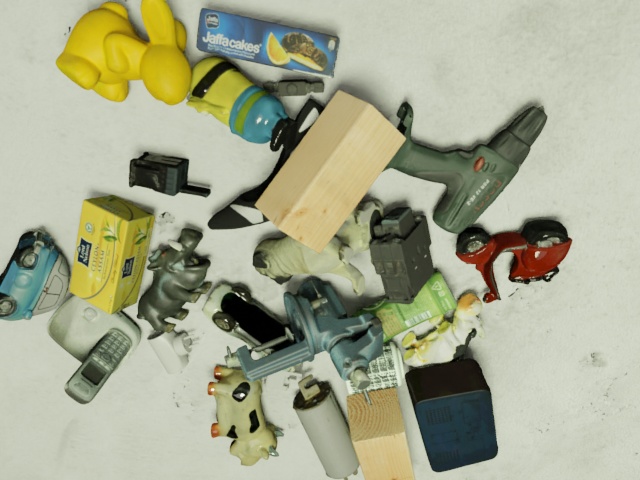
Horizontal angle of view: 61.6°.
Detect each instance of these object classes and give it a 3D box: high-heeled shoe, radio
[{"bbox_3d":[-0.084,-0.113,0.835,0.249,0.086,0.145,-21,107,2],"label":"high-heeled shoe"},{"bbox_3d":[0.239,0.315,0.957,0.131,0.073,0.229,-16,127,5],"label":"radio"}]

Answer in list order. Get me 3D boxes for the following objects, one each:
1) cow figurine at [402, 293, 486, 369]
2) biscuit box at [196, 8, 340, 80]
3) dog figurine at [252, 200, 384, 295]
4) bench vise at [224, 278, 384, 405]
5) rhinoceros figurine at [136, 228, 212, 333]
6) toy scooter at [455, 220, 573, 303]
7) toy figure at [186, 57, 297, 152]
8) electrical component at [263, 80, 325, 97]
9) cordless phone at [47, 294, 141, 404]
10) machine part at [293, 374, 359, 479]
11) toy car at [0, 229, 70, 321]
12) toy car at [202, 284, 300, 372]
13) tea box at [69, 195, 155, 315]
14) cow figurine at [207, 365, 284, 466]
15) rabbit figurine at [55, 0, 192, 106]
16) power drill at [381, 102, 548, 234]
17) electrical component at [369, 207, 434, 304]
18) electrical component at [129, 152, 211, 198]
[{"bbox_3d":[0.231,0.171,0.938,0.098,0.068,0.167,41,109,-19],"label":"cow figurine"},{"bbox_3d":[-0.074,-0.284,0.781,0.203,0.063,0.059,10,109,-3],"label":"biscuit box"},{"bbox_3d":[-0.004,-0.004,0.877,0.191,0.172,0.121,8,130,32],"label":"dog figurine"},{"bbox_3d":[-0.027,0.168,0.850,0.241,0.224,0.128,-19,145,-14],"label":"bench vise"},{"bbox_3d":[-0.245,0.067,0.912,0.112,0.073,0.190,35,111,2],"label":"rhinoceros figurine"},{"bbox_3d":[0.318,0.040,0.885,0.184,0.075,0.135,-5,110,7],"label":"toy scooter"},{"bbox_3d":[-0.114,-0.199,0.788,0.180,0.082,0.089,31,92,16],"label":"toy figure"},{"bbox_3d":[-0.040,-0.226,0.800,0.094,0.063,0.021,0,110,2],"label":"electrical component"},{"bbox_3d":[-0.398,0.181,0.893,0.089,0.184,0.146,-41,105,19],"label":"cordless phone"},{"bbox_3d":[0.014,0.357,1.005,0.079,0.079,0.243,-20,109,8],"label":"machine part"},{"bbox_3d":[-0.479,0.068,0.906,0.103,0.109,0.161,28,98,-33],"label":"toy car"},{"bbox_3d":[-0.109,0.153,0.932,0.201,0.073,0.056,38,142,-12],"label":"toy car"},{"bbox_3d":[-0.342,0.023,0.880,0.098,0.068,0.169,22,111,18],"label":"tea box"},{"bbox_3d":[-0.136,0.332,0.999,0.127,0.085,0.194,1,109,7],"label":"cow figurine"},{"bbox_3d":[-0.251,-0.256,0.765,0.173,0.121,0.162,28,84,14],"label":"rabbit figurine"},{"bbox_3d":[0.206,-0.136,0.827,0.207,0.086,0.232,21,112,-14],"label":"power drill"},{"bbox_3d":[0.132,0.018,0.854,0.058,0.115,0.134,-2,115,32],"label":"electrical component"},{"bbox_3d":[-0.232,-0.100,0.845,0.119,0.075,0.047,11,110,2],"label":"electrical component"}]
